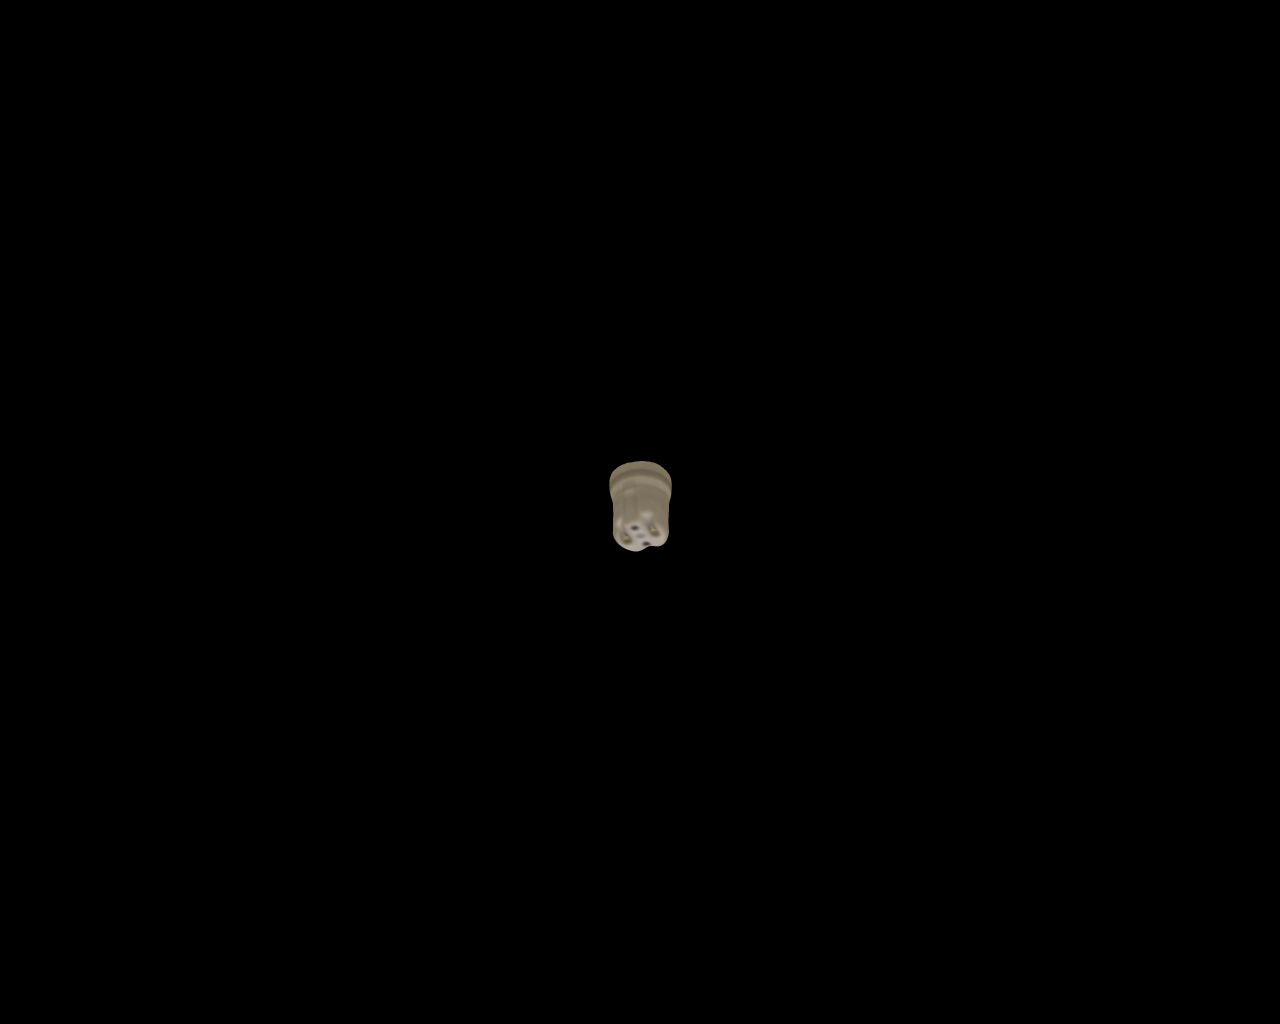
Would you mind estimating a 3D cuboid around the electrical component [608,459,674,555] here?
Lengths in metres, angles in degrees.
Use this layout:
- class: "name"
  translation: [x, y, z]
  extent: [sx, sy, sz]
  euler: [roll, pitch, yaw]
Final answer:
- class: "electrical component"
  translation: [0.001, -0.003, 0.650]
  extent: [0.040, 0.046, 0.040]
  euler: [0, -38, 0]
